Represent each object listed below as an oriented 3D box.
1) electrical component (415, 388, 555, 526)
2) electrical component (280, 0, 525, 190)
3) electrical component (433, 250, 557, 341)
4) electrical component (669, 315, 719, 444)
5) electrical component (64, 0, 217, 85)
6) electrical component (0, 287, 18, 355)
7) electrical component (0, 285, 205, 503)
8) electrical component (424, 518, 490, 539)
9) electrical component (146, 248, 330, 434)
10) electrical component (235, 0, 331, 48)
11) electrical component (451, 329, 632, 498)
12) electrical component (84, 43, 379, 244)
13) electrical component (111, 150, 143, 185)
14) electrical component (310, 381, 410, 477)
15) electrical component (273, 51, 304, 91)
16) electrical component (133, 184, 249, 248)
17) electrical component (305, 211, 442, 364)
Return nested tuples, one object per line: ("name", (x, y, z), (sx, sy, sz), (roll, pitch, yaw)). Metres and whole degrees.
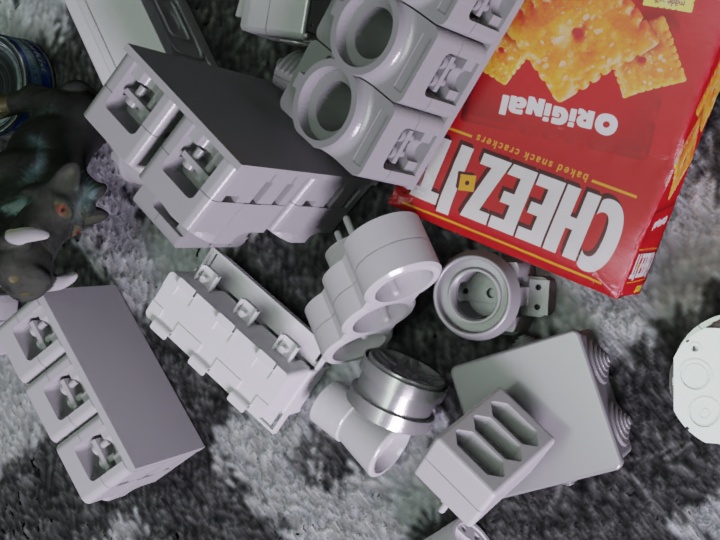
("electrical component", (0.068, 0.122, 0.651), (0.047, 0.066, 0.076), (44, 137, 18))
("electrical component", (0.023, -0.138, 0.649), (0.089, 0.062, 0.150), (46, 115, 36))
("electrical component", (0.082, 0.015, 0.696), (0.078, 0.057, 0.058), (4, 93, 25))
("electrical component", (0.223, 0.066, 0.635), (0.080, 0.051, 0.080), (1, 92, 25))
("electrical component", (-0.160, -0.171, 0.793), (0.057, 0.078, 0.113), (-30, 79, 20))
("electrical component", (-0.341, 0.036, 0.892), (0.096, 0.062, 0.061), (9, 95, 25))
("electrical component", (-0.198, 0.092, 0.811), (0.062, 0.089, 0.150), (-36, 77, 21))
("electrical component", (0.060, 0.200, 0.714), (0.047, 0.055, 0.055), (-35, 77, 25))
("electrical component", (-0.090, 0.051, 0.775), (0.121, 0.063, 0.078), (40, 107, 19))
("electrical component", (-0.042, -0.205, 0.746), (0.061, 0.062, 0.096), (13, 97, 24))
("electrical component", (0.117, 0.090, 0.686), (0.100, 0.048, 0.099), (-20, 83, 24))
("electrical component", (-0.079, -0.075, 0.698), (0.105, 0.186, 0.060), (47, 109, 17))
("electrical component", (-0.152, -0.083, 0.811), (0.062, 0.043, 0.043), (15, 98, 23))
("electrical component", (-0.002, 0.107, 0.749), (0.065, 0.044, 0.044), (34, 105, 26))
("electrical component", (-0.024, -0.128, 0.750), (0.081, 0.043, 0.043), (30, 103, 21))
("electrical component", (-0.112, -0.053, 0.767), (0.055, 0.089, 0.050), (46, 109, 17))
("electrical component", (0.000, 0.000, 0.709), (0.073, 0.052, 0.138), (67, 151, 22))
